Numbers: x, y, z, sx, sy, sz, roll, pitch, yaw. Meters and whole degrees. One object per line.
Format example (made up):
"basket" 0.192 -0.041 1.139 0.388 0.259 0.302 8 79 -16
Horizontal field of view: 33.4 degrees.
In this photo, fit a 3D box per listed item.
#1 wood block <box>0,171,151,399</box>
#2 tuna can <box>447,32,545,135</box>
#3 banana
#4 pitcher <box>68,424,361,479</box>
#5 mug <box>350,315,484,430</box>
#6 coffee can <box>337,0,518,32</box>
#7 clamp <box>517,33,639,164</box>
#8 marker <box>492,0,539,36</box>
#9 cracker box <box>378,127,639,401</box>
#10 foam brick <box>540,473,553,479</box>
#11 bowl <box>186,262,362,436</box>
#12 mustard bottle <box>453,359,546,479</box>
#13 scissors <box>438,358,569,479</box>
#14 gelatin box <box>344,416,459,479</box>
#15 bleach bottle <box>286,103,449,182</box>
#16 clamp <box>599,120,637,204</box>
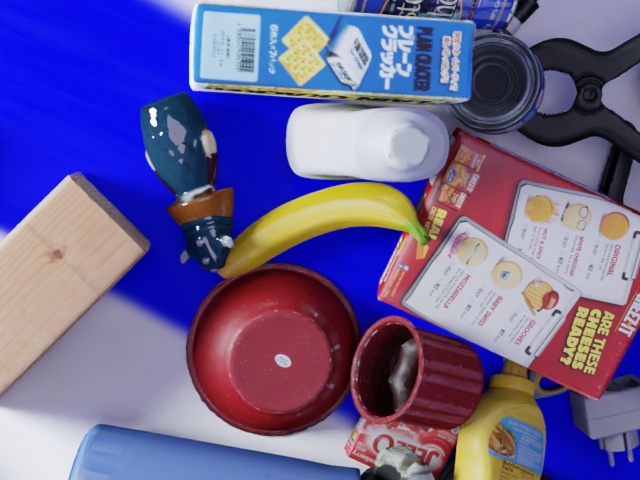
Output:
"wood block" -0.248 0.048 0.897 0.206 0.090 0.091 -45 99 -1
"tuna can" 0.149 -0.135 0.919 0.086 0.033 0.086 0 91 17
"banana" 0.000 -0.013 0.924 0.198 0.069 0.037 -12 134 22
"pitcher" -0.092 0.239 0.902 0.243 0.149 0.145 13 69 -1
"mug" 0.080 0.115 0.929 0.081 0.117 0.093 17 96 -34
"coffee can" 0.091 -0.233 0.901 0.140 0.103 0.103 3 96 -8
"clamp" 0.241 -0.117 0.931 0.210 0.036 0.164 -3 96 15
"marker" 0.154 -0.173 0.958 0.020 0.020 0.121 40 90 -9
"cracker box" 0.179 0.018 0.933 0.213 0.072 0.164 25 103 -1
"foam brick" 0.200 0.259 0.994 0.051 0.053 0.078 32 90 -10
"bowl" -0.037 0.103 0.946 0.162 0.055 0.162 -1 96 -7
"mustard bottle" 0.158 0.196 0.942 0.096 0.058 0.191 28 67 -36
"scissors" 0.165 0.141 0.995 0.201 0.016 0.096 -35 98 -2
"gelatin box" 0.078 0.182 0.981 0.089 0.030 0.073 27 93 -8
"bleach bottle" 0.036 -0.076 0.836 0.102 0.251 0.068 -1 96 -7
"clamp" 0.257 -0.023 0.977 0.120 0.039 0.171 -25 101 5
